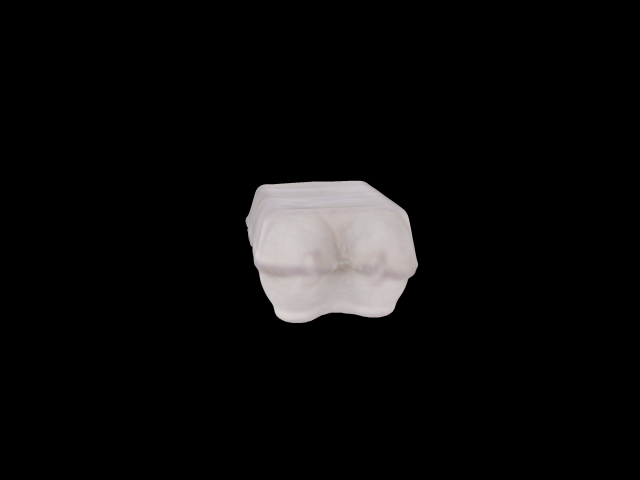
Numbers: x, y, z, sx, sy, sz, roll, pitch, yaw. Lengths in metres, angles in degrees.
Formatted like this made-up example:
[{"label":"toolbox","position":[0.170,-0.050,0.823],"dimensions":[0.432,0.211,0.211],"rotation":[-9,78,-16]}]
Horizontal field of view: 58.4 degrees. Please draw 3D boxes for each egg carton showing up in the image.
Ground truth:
[{"label":"egg carton","position":[0.004,0.001,0.400],"dimensions":[0.107,0.069,0.150],"rotation":[-3,16,-11]}]
